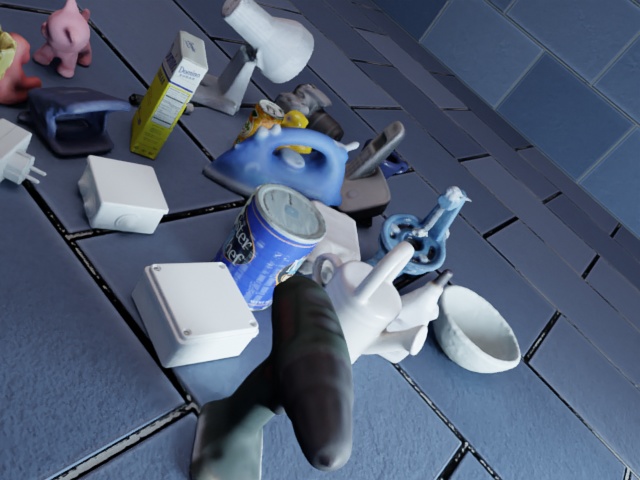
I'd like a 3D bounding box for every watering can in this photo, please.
[{"bbox_3d":[0.065,0.080,0.755,0.173,0.194,0.101,35,30,-5],"label":"watering can"}]

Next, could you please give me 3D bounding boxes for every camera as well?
[{"bbox_3d":[-0.018,-0.257,1.212,0.136,0.100,0.143,43,30,8],"label":"camera"}]

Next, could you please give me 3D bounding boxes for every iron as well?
[{"bbox_3d":[-0.055,-0.138,0.973,0.259,0.141,0.118,9,41,-40],"label":"iron"}]

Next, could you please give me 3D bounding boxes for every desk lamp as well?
[{"bbox_3d":[-0.144,-0.350,1.092,0.204,0.213,0.117,12,39,-38],"label":"desk lamp"}]

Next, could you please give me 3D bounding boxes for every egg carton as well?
[{"bbox_3d":[0.008,0.003,0.921,0.107,0.069,0.150,25,33,-22],"label":"egg carton"}]

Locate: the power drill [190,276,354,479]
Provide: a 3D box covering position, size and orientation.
[{"bbox_3d":[-0.041,0.150,0.534,0.076,0.208,0.229,25,32,-21],"label":"power drill"}]

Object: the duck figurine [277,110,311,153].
[{"bbox_3d":[-0.055,-0.211,1.127,0.105,0.086,0.077,31,31,-12],"label":"duck figurine"}]

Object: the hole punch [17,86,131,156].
[{"bbox_3d":[-0.333,-0.179,0.781,0.101,0.091,0.109,45,31,12],"label":"hole punch"}]

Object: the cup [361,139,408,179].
[{"bbox_3d":[0.123,-0.150,1.224,0.118,0.095,0.091,17,36,-32],"label":"cup"}]

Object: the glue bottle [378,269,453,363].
[{"bbox_3d":[0.132,0.102,0.817,0.078,0.173,0.037,34,30,-8],"label":"glue bottle"}]

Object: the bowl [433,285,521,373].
[{"bbox_3d":[0.246,0.161,0.958,0.168,0.074,0.167,27,32,-18],"label":"bowl"}]

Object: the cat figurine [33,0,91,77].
[{"bbox_3d":[-0.387,-0.322,0.889,0.067,0.117,0.127,28,32,-17],"label":"cat figurine"}]

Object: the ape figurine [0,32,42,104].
[{"bbox_3d":[-0.414,-0.234,0.767,0.078,0.092,0.076,42,30,7],"label":"ape figurine"}]

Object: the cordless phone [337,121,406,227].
[{"bbox_3d":[0.103,-0.131,1.089,0.094,0.185,0.147,19,35,-30],"label":"cordless phone"}]

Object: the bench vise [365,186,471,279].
[{"bbox_3d":[0.179,-0.023,0.990,0.121,0.219,0.208,39,30,2],"label":"bench vise"}]
